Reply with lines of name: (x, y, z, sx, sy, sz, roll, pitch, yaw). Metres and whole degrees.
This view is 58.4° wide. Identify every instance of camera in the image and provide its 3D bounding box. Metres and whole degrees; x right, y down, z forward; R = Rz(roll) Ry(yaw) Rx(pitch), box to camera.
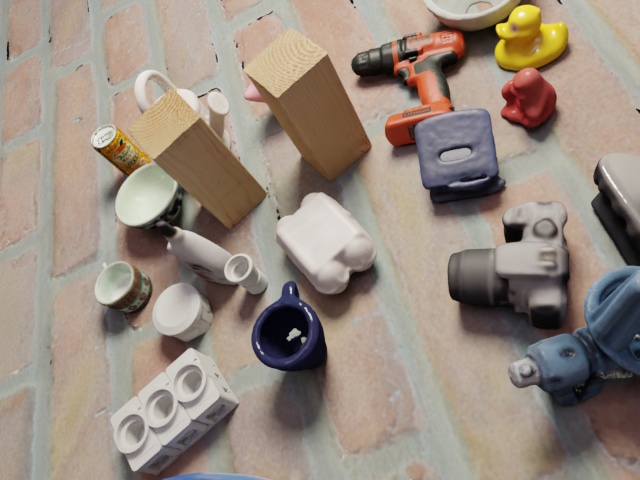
camera: (0.225, 0.025, 0.687, 0.136, 0.101, 0.143, -2, 64, 22)

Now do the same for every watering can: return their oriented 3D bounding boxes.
watering can: (-0.228, -0.202, 0.941, 0.172, 0.195, 0.100, -25, 57, 9)

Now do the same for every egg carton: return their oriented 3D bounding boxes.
egg carton: (0.007, 0.003, 0.810, 0.107, 0.070, 0.150, -43, 56, -2)

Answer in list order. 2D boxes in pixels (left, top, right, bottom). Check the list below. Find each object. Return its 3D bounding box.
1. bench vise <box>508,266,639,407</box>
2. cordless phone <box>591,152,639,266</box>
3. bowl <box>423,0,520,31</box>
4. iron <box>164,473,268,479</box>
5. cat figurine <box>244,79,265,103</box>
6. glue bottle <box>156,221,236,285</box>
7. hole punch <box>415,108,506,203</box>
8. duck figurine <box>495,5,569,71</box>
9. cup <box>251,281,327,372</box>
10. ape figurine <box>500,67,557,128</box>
bench vise: (0.291, 0.096, 0.551, 0.207, 0.220, 0.121, -41, 56, -1)
cordless phone: (0.364, -0.059, 0.621, 0.094, 0.185, 0.147, -27, 57, 8)
bowl: (0.250, -0.390, 0.909, 0.167, 0.075, 0.167, -10, 61, 18)
iron: (-0.103, 0.322, 0.647, 0.257, 0.142, 0.118, -8, 62, 19)
cat figurine: (-0.061, -0.261, 0.947, 0.127, 0.118, 0.067, -24, 57, 10)
glue bottle: (-0.181, 0.015, 0.820, 0.078, 0.174, 0.037, 4, 66, 25)
hole punch: (0.190, -0.114, 0.781, 0.108, 0.091, 0.101, -10, 61, 18)
duck figurine: (0.305, -0.303, 0.833, 0.104, 0.086, 0.077, -8, 62, 19)
cup: (-0.029, 0.121, 0.748, 0.091, 0.095, 0.118, -9, 61, 19)
ape figurine: (0.285, -0.201, 0.785, 0.076, 0.092, 0.078, -14, 60, 16)
